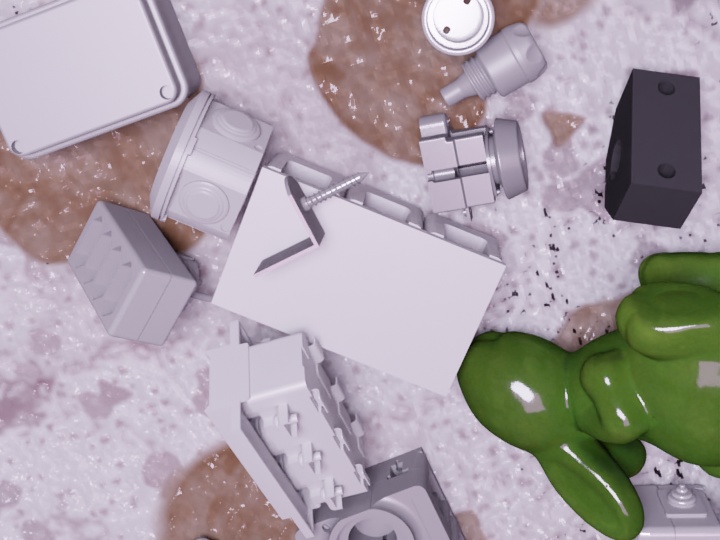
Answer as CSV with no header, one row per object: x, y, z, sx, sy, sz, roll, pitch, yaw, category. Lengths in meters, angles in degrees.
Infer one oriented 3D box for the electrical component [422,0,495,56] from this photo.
0.055,-0.144,0.611,0.040,0.046,0.040,1,106,4,electrical component

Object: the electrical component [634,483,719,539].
0.195,0.181,0.688,0.061,0.061,0.096,-2,106,5,electrical component

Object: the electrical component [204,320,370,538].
-0.040,0.093,0.643,0.063,0.078,0.121,-16,135,9,electrical component

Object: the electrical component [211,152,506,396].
0.000,0.000,0.648,0.150,0.061,0.089,22,106,-3,electrical component

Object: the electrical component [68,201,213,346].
-0.125,0.005,0.658,0.076,0.083,0.047,17,111,-41,electrical component

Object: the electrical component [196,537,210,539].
-0.117,0.213,0.734,0.035,0.035,0.061,39,108,-8,electrical component

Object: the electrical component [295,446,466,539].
0.030,0.208,0.707,0.089,0.061,0.150,-23,103,10,electrical component

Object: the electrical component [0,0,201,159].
-0.160,-0.119,0.627,0.113,0.057,0.078,-18,104,9,electrical component

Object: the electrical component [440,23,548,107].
0.076,-0.115,0.624,0.061,0.035,0.035,-29,102,14,electrical component

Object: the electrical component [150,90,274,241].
-0.088,-0.060,0.629,0.051,0.080,0.080,23,107,-8,electrical component

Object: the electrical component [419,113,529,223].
0.069,-0.063,0.635,0.055,0.048,0.066,-9,106,14,electrical component
